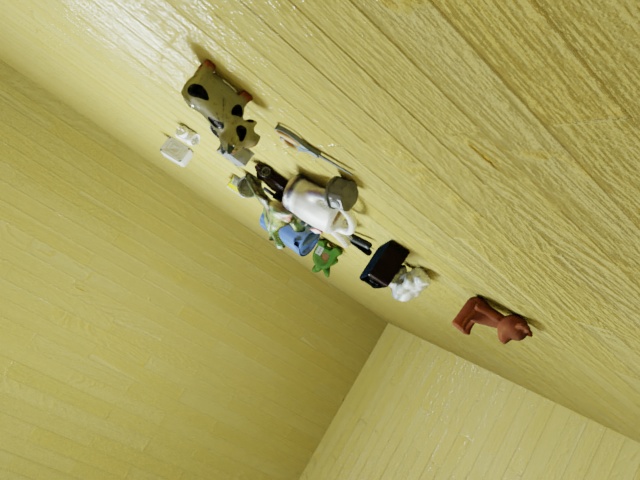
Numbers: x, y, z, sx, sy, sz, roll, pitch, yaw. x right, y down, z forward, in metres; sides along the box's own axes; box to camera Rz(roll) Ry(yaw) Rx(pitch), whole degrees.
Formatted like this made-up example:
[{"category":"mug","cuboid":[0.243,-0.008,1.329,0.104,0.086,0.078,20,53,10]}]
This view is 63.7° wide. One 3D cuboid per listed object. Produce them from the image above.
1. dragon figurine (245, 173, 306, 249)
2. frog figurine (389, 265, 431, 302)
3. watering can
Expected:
[{"category":"dragon figurine","cuboid":[-0.168,-0.120,1.669,0.415,0.123,0.238,39,160,57]},{"category":"frog figurine","cuboid":[0.305,0.144,1.672,0.138,0.122,0.159,-3,-175,-38]},{"category":"watering can","cuboid":[0.004,-0.074,1.467,0.225,0.105,0.342,31,166,12]}]
